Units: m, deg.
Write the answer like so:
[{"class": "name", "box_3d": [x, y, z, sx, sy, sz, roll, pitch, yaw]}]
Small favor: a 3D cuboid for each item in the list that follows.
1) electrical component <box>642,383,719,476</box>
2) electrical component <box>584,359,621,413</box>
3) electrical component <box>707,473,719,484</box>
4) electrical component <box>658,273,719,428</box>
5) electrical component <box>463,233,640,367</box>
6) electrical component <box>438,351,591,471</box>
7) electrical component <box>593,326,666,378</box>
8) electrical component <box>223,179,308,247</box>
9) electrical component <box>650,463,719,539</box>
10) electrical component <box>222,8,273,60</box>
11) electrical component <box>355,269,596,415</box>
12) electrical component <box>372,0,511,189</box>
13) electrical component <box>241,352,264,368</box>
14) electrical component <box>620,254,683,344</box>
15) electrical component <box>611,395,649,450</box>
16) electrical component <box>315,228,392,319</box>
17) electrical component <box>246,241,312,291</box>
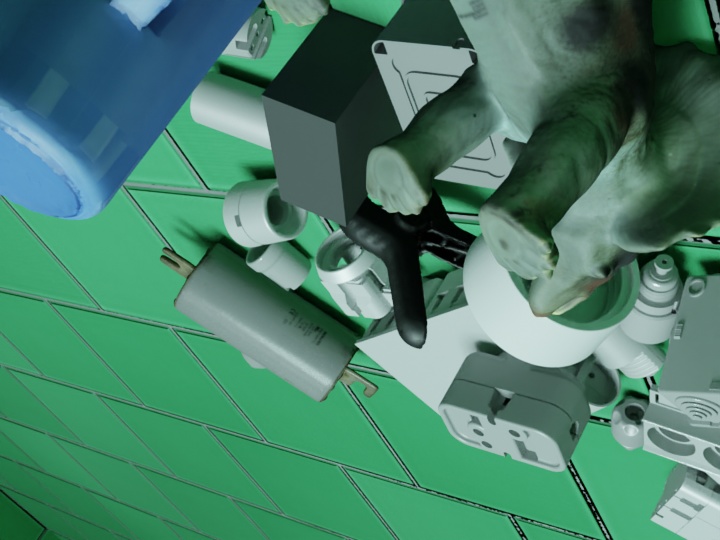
[{"class": "electrical component", "box_3d": [0.271, 0.112, 0.763, 0.121, 0.063, 0.078, 18, 149, 27]}, {"class": "electrical component", "box_3d": [0.170, 0.099, 0.867, 0.043, 0.043, 0.081, 35, 152, -4]}, {"class": "electrical component", "box_3d": [0.264, 0.133, 0.828, 0.065, 0.044, 0.044, 31, 153, 14]}, {"class": "electrical component", "box_3d": [0.238, 0.048, 0.658, 0.048, 0.099, 0.100, 36, 155, -34]}, {"class": "electrical component", "box_3d": [0.128, 0.001, 0.691, 0.108, 0.108, 0.060, 34, 147, -2]}, {"class": "electrical component", "box_3d": [0.113, 0.097, 0.773, 0.095, 0.059, 0.053, 12, 146, 34]}, {"class": "electrical component", "box_3d": [0.185, 0.048, 0.770, 0.081, 0.043, 0.043, 42, 151, -18]}, {"class": "electrical component", "box_3d": [-0.076, -0.048, 0.877, 0.047, 0.055, 0.055, -4, 135, 44]}, {"class": "electrical component", "box_3d": [0.284, 0.186, 0.881, 0.056, 0.050, 0.089, 27, 152, 12]}, {"class": "electrical component", "box_3d": [-0.087, -0.161, 0.720, 0.046, 0.040, 0.040, 15, 148, 21]}, {"class": "electrical component", "box_3d": [0.093, 0.053, 0.855, 0.105, 0.060, 0.186, 41, 151, -15]}, {"class": "electrical component", "box_3d": [0.065, -0.107, 0.629, 0.078, 0.057, 0.113, 13, 147, 33]}, {"class": "electrical component", "box_3d": [-0.097, 0.075, 1.106, 0.043, 0.043, 0.062, 34, 151, -3]}, {"class": "electrical component", "box_3d": [0.195, 0.017, 0.712, 0.040, 0.040, 0.078, 23, 151, 19]}, {"class": "electrical component", "box_3d": [0.221, 0.129, 0.873, 0.035, 0.035, 0.061, 21, 152, 22]}, {"class": "electrical component", "box_3d": [0.000, 0.000, 0.871, 0.078, 0.058, 0.057, 5, 144, 42]}, {"class": "electrical component", "box_3d": [-0.071, -0.008, 0.952, 0.046, 0.040, 0.040, 39, 152, -25]}]
